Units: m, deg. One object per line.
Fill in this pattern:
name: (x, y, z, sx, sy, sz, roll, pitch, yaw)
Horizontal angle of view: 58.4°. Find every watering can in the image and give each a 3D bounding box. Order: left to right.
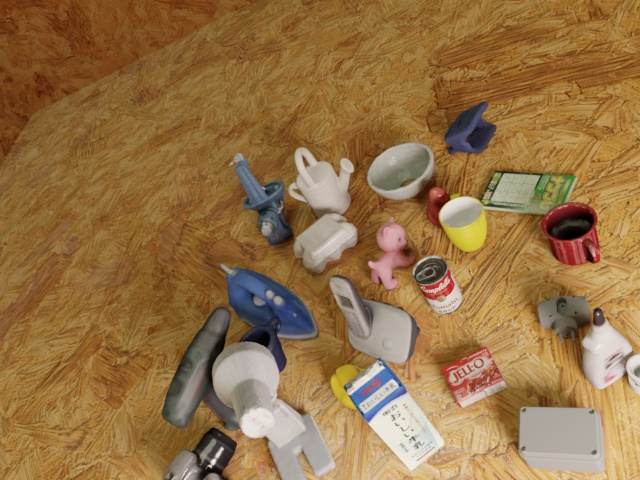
watering can: (0.000, -0.150, 1.404, 0.173, 0.195, 0.100, -31, 40, 6)

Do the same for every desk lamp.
desk lamp: (-0.089, 0.304, 1.005, 0.118, 0.214, 0.202, -37, 40, -2)

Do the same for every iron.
iron: (-0.118, 0.127, 1.255, 0.257, 0.142, 0.119, 20, 64, 44)

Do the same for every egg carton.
egg carton: (0.012, 0.005, 1.341, 0.150, 0.070, 0.107, -40, 40, -5)

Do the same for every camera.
camera: (-0.210, 0.424, 1.060, 0.142, 0.101, 0.137, 13, 59, 42)

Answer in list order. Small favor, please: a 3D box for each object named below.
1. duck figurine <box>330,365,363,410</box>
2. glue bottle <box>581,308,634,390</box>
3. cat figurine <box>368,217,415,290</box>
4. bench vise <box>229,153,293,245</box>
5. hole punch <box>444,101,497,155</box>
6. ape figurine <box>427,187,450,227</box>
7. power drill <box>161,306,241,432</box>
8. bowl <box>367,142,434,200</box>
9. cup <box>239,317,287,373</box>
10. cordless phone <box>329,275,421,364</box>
duck figurine: (0.058, 0.259, 1.048, 0.104, 0.086, 0.077, 3, 53, 36)
glue bottle: (0.415, 0.152, 0.838, 0.078, 0.174, 0.037, -39, 40, -4)
cat figurine: (0.142, 0.019, 1.200, 0.067, 0.118, 0.128, 18, 63, 44)
bench vise: (-0.141, -0.110, 1.441, 0.121, 0.220, 0.206, -36, 40, -1)
hole punch: (0.348, -0.266, 1.357, 0.100, 0.091, 0.109, 12, 58, 41)
ape figurine: (0.260, -0.076, 1.231, 0.075, 0.092, 0.078, 0, 51, 35)
power drill: (-0.198, 0.272, 1.116, 0.075, 0.209, 0.230, 8, 56, 39)
bowl: (0.200, -0.151, 1.359, 0.167, 0.075, 0.167, -19, 43, 19)
cup: (-0.104, 0.226, 1.185, 0.091, 0.095, 0.118, 13, 59, 42)
cordless phone: (0.095, 0.140, 1.061, 0.147, 0.186, 0.094, 8, 56, 40)
